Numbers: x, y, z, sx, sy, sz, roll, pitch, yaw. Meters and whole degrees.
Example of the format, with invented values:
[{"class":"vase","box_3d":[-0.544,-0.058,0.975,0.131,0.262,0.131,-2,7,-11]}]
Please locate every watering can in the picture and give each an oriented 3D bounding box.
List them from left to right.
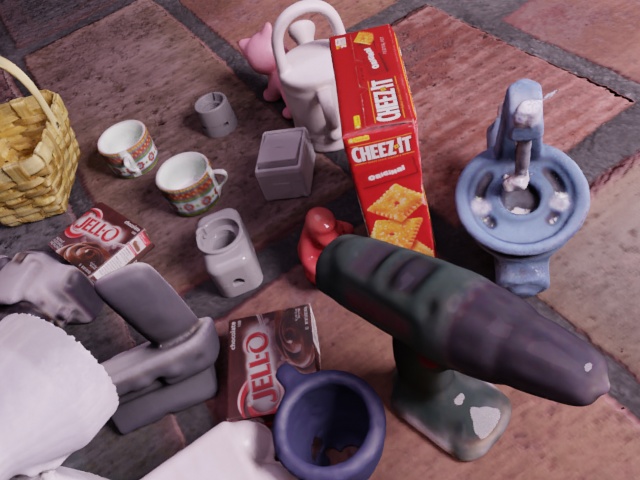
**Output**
[{"class":"watering can","box_3d":[-0.008,-0.223,0.750,0.101,0.194,0.172,-34,50,-13]}]

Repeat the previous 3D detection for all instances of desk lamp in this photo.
[{"class":"desk lamp","box_3d":[-0.236,0.193,0.454,0.117,0.214,0.203,8,54,23]}]

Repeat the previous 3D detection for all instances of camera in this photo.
[{"class":"camera","box_3d":[-0.349,0.085,0.654,0.142,0.101,0.137,3,52,19]}]

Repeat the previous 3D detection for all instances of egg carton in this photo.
[{"class":"egg carton","box_3d":[-0.092,0.225,0.481,0.150,0.069,0.107,-34,50,-13]}]

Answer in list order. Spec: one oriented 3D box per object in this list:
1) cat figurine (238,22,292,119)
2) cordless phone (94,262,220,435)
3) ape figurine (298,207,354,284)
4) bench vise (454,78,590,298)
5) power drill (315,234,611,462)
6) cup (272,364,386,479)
[{"class":"cat figurine","box_3d":[-0.063,-0.260,0.849,0.067,0.118,0.127,-36,50,-14]},{"class":"cordless phone","box_3d":[-0.183,0.093,0.541,0.147,0.185,0.094,-26,48,-6]},{"class":"ape figurine","box_3d":[0.006,0.002,0.624,0.078,0.092,0.076,-39,51,-16]},{"class":"bench vise","box_3d":[0.180,-0.079,0.555,0.121,0.220,0.207,-16,48,3]},{"class":"power drill","box_3d":[0.099,0.089,0.445,0.228,0.209,0.076,30,64,34]},{"class":"cup","box_3d":[0.007,0.163,0.486,0.092,0.095,0.117,-38,51,-15]}]
